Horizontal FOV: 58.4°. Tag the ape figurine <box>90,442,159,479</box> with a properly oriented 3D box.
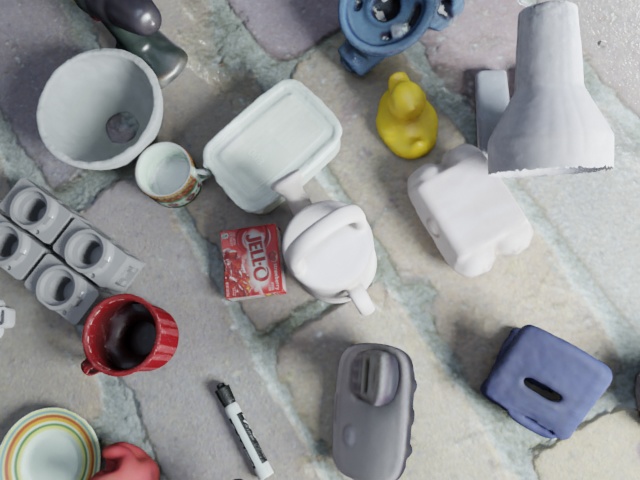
[{"bbox_3d":[-0.229,0.273,0.644,0.076,0.092,0.078,12,79,9],"label":"ape figurine"}]

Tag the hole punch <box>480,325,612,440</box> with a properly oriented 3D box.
[{"bbox_3d":[0.242,0.156,0.620,0.108,0.091,0.101,29,82,12],"label":"hole punch"}]

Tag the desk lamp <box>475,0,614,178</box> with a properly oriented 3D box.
[{"bbox_3d":[0.232,-0.141,0.626,0.118,0.213,0.203,-2,77,6],"label":"desk lamp"}]

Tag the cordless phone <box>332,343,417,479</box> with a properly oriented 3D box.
[{"bbox_3d":[0.053,0.178,0.586,0.094,0.185,0.147,1,77,7],"label":"cordless phone"}]

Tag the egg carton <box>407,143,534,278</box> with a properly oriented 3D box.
[{"bbox_3d":[0.175,-0.036,0.682,0.107,0.069,0.150,-30,76,-1],"label":"egg carton"}]

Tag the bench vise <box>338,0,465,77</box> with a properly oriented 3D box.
[{"bbox_3d":[0.099,-0.315,0.677,0.121,0.220,0.207,35,83,13],"label":"bench vise"}]

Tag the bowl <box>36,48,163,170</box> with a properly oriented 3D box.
[{"bbox_3d":[-0.277,-0.162,0.757,0.167,0.075,0.167,-1,77,6],"label":"bowl"}]

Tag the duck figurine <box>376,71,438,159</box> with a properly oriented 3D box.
[{"bbox_3d":[0.108,-0.158,0.709,0.077,0.086,0.104,-17,76,2],"label":"duck figurine"}]

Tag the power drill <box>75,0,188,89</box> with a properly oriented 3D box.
[{"bbox_3d":[-0.246,-0.278,0.712,0.229,0.208,0.076,40,84,13],"label":"power drill"}]

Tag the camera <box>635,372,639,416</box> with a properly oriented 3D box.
[{"bbox_3d":[0.418,0.200,0.585,0.143,0.101,0.137,2,77,7],"label":"camera"}]

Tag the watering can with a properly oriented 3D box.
[{"bbox_3d":[0.004,0.004,0.627,0.172,0.194,0.101,35,83,13],"label":"watering can"}]
